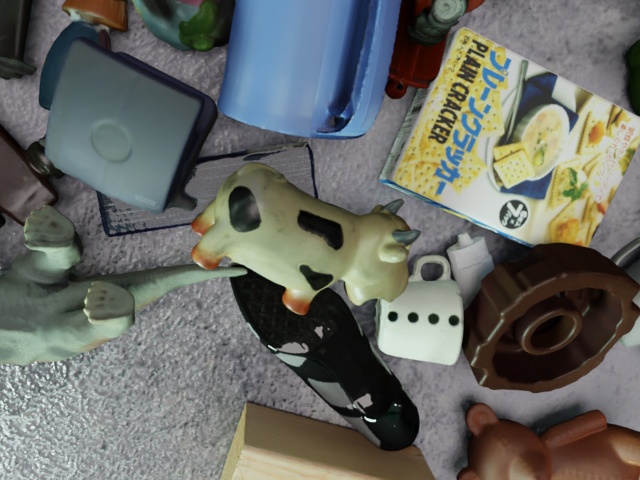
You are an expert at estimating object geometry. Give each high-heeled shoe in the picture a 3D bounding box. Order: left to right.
[{"bbox_3d":[0.004,0.123,0.570,0.249,0.145,0.086,40,70,18],"label":"high-heeled shoe"}]

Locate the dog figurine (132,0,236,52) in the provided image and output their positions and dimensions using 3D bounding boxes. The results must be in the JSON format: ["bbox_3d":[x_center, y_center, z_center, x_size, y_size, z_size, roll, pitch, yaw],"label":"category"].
[{"bbox_3d":[-0.111,-0.256,0.408,0.108,0.219,0.191,0,98,-3],"label":"dog figurine"}]

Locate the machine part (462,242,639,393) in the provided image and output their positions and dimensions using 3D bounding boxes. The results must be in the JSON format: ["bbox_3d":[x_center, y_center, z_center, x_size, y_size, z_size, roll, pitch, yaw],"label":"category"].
[{"bbox_3d":[0.225,0.080,0.538,0.179,0.056,0.179,-8,129,-10],"label":"machine part"}]

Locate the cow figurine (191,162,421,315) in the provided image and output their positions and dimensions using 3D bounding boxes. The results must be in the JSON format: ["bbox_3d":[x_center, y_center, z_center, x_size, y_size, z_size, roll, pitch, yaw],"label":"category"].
[{"bbox_3d":[-0.001,-0.001,0.476,0.195,0.086,0.127,29,115,-23],"label":"cow figurine"}]

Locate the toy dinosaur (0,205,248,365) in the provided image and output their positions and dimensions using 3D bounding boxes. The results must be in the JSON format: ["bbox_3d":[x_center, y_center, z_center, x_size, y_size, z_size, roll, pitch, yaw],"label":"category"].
[{"bbox_3d":[-0.286,0.060,0.481,0.405,0.192,0.131,9,63,-22],"label":"toy dinosaur"}]

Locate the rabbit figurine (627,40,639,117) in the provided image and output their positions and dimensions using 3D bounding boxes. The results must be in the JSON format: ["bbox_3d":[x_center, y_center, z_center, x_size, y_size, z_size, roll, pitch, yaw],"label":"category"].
[{"bbox_3d":[0.387,-0.167,0.501,0.159,0.170,0.121,44,91,-11],"label":"rabbit figurine"}]

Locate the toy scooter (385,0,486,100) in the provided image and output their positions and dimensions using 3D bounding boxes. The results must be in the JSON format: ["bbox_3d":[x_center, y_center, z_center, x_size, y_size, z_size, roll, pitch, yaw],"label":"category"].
[{"bbox_3d":[0.092,-0.194,0.453,0.075,0.184,0.135,18,90,-7],"label":"toy scooter"}]

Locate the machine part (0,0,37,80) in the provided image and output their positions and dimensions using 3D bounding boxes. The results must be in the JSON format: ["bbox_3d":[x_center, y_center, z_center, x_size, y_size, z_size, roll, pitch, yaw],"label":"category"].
[{"bbox_3d":[-0.270,-0.212,0.472,0.084,0.039,0.138,13,92,18],"label":"machine part"}]

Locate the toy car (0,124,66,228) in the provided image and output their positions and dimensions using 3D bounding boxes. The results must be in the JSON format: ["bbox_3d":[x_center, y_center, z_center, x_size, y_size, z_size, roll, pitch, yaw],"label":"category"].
[{"bbox_3d":[-0.322,-0.098,0.489,0.089,0.053,0.202,-44,97,-10],"label":"toy car"}]

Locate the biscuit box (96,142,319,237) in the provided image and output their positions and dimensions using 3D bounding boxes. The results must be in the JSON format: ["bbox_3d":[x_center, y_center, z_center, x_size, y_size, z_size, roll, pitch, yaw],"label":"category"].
[{"bbox_3d":[-0.107,-0.051,0.517,0.203,0.059,0.062,-9,100,-6],"label":"biscuit box"}]

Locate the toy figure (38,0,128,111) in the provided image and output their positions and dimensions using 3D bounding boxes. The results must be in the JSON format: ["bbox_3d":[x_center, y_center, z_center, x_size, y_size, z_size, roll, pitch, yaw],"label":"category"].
[{"bbox_3d":[-0.212,-0.186,0.487,0.064,0.058,0.154,18,91,-15],"label":"toy figure"}]

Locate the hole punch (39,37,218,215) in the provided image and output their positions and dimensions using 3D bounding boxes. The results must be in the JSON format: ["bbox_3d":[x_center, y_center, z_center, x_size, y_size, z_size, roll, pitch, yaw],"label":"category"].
[{"bbox_3d":[-0.155,-0.090,0.436,0.142,0.092,0.115,25,93,-9],"label":"hole punch"}]

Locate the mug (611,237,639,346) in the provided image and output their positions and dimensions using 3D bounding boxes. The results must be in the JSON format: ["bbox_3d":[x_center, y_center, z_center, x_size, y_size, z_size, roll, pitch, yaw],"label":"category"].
[{"bbox_3d":[0.350,0.057,0.577,0.107,0.081,0.109,-40,107,8],"label":"mug"}]

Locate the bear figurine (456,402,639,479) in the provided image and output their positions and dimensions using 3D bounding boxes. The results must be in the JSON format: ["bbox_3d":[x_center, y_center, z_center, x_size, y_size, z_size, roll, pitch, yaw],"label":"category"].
[{"bbox_3d":[0.257,0.241,0.571,0.196,0.132,0.120,9,92,-14],"label":"bear figurine"}]
